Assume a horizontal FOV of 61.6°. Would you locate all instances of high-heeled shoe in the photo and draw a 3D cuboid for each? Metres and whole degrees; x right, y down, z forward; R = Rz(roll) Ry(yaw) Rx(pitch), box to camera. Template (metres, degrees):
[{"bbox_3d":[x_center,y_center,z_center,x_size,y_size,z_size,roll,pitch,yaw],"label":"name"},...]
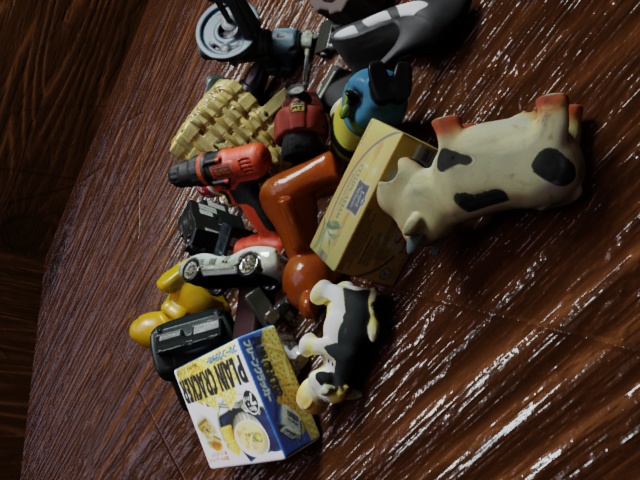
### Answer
[{"bbox_3d":[0.099,-0.286,0.726,0.145,0.086,0.249,-39,29,7],"label":"high-heeled shoe"}]

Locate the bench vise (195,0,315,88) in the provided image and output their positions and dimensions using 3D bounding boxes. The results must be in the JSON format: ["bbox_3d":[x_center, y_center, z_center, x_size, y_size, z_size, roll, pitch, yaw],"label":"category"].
[{"bbox_3d":[-0.128,-0.365,0.926,0.224,0.240,0.129,15,79,16],"label":"bench vise"}]

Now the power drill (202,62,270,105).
[{"bbox_3d":[-0.187,-0.290,1.145,0.208,0.086,0.232,42,114,46],"label":"power drill"}]

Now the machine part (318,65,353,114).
[{"bbox_3d":[0.033,-0.217,0.814,0.084,0.039,0.139,-55,35,13],"label":"machine part"}]

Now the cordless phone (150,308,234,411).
[{"bbox_3d":[-0.203,0.219,0.930,0.089,0.147,0.184,-117,14,-61],"label":"cordless phone"}]

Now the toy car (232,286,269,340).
[{"bbox_3d":[-0.108,0.125,0.858,0.089,0.053,0.202,-12,65,36],"label":"toy car"}]

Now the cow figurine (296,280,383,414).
[{"bbox_3d":[0.028,0.134,0.643,0.098,0.068,0.167,8,85,48],"label":"cow figurine"}]

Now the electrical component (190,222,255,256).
[{"bbox_3d":[-0.156,0.008,0.921,0.048,0.119,0.074,22,92,58],"label":"electrical component"}]

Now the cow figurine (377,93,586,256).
[{"bbox_3d":[0.144,-0.053,0.507,0.195,0.085,0.127,-7,83,35],"label":"cow figurine"}]

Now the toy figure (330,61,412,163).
[{"bbox_3d":[0.057,-0.155,0.667,0.180,0.082,0.089,157,134,-76],"label":"toy figure"}]

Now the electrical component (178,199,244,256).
[{"bbox_3d":[-0.200,-0.017,1.000,0.058,0.115,0.134,-53,34,22],"label":"electrical component"}]

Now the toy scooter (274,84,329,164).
[{"bbox_3d":[-0.025,-0.168,0.769,0.184,0.075,0.135,57,-151,-83],"label":"toy scooter"}]

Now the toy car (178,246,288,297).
[{"bbox_3d":[-0.130,0.047,0.819,0.202,0.073,0.056,-7,61,33],"label":"toy car"}]

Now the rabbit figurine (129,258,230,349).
[{"bbox_3d":[-0.263,0.139,0.990,0.173,0.162,0.122,-39,17,-2],"label":"rabbit figurine"}]

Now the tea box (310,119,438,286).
[{"bbox_3d":[0.073,-0.040,0.621,0.169,0.098,0.068,-62,35,14],"label":"tea box"}]

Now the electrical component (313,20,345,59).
[{"bbox_3d":[0.014,-0.338,0.906,0.094,0.021,0.063,10,85,56],"label":"electrical component"}]

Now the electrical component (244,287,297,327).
[{"bbox_3d":[-0.070,0.100,0.770,0.078,0.045,0.102,54,166,9],"label":"electrical component"}]

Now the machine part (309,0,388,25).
[{"bbox_3d":[0.060,-0.412,0.822,0.179,0.056,0.179,-24,57,42],"label":"machine part"}]

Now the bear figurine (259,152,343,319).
[{"bbox_3d":[-0.005,-0.001,0.725,0.132,0.120,0.196,-22,80,2],"label":"bear figurine"}]
